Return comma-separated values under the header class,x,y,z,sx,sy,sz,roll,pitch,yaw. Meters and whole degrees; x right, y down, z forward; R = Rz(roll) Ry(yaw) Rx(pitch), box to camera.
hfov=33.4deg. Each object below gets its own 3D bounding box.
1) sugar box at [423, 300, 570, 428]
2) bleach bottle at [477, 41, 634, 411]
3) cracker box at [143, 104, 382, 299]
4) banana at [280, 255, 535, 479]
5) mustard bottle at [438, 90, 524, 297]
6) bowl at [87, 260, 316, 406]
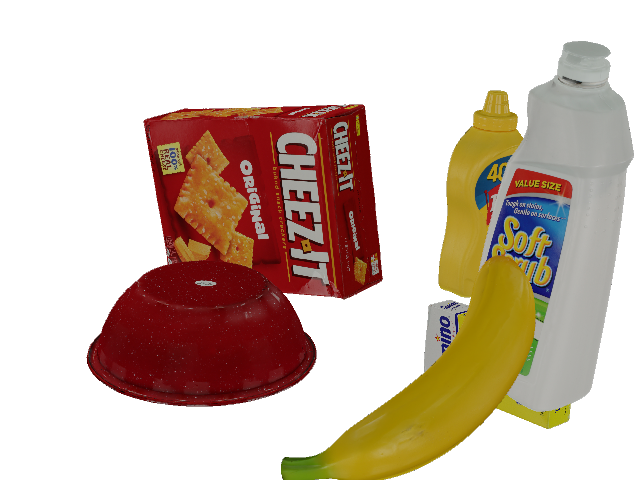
class,x,y,z,sx,sy,sz,roll,pitch,yaw
sugar box,0.191,0.132,1.165,0.048,0.093,0.177,-10,18,-44
bleach bottle,0.153,-0.012,0.714,0.068,0.251,0.103,-16,35,-27
cracker box,-0.056,-0.039,0.984,0.214,0.164,0.071,5,19,37
banana,0.065,0.063,0.540,0.070,0.037,0.197,21,42,35
mustard bottle,0.160,-0.047,1.016,0.096,0.192,0.058,-12,23,-37
bowl,-0.082,0.055,0.746,0.162,0.055,0.162,2,19,-1
